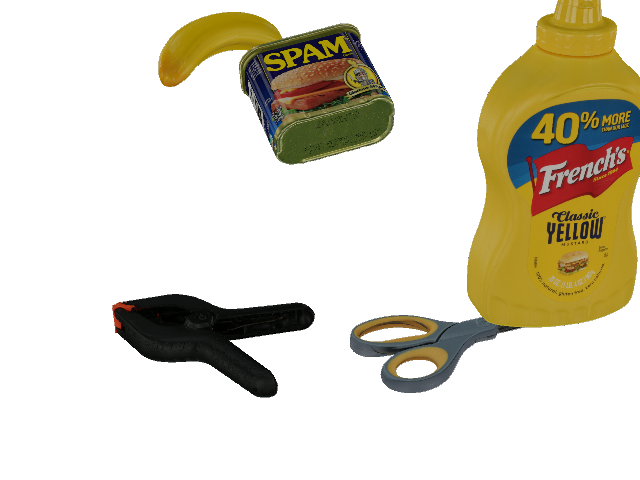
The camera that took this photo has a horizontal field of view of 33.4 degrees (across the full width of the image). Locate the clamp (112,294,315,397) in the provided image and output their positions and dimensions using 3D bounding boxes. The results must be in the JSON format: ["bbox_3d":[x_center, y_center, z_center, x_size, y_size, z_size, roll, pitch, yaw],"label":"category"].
[{"bbox_3d":[-0.091,0.075,0.912,0.172,0.039,0.120,16,27,19],"label":"clamp"}]

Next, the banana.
[{"bbox_3d":[-0.096,-0.190,1.035,0.070,0.037,0.197,44,38,20],"label":"banana"}]

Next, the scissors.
[{"bbox_3d":[0.124,0.081,0.832,0.201,0.016,0.096,-3,32,-2],"label":"scissors"}]

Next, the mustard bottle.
[{"bbox_3d":[0.134,-0.047,0.589,0.096,0.192,0.058,-5,27,-9],"label":"mustard bottle"}]

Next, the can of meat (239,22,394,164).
[{"bbox_3d":[-0.002,-0.112,0.828,0.102,0.084,0.057,-16,-34,-11],"label":"can of meat"}]
